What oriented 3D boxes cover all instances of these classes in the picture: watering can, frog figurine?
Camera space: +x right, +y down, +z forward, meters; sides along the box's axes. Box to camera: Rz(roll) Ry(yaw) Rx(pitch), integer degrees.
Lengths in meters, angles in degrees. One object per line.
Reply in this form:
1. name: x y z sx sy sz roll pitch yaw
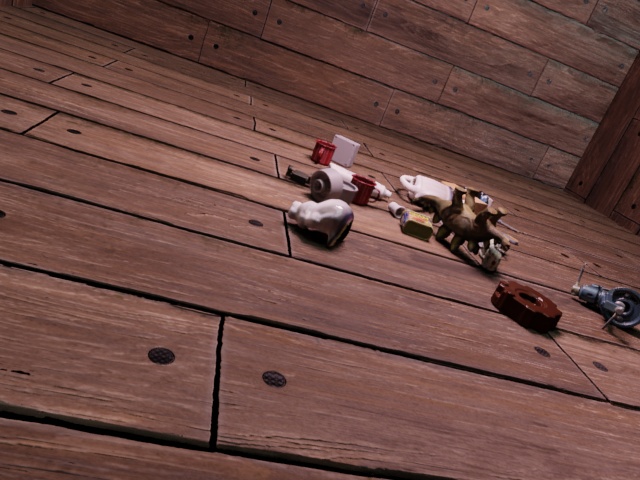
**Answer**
1. watering can: 0.425 -0.178 2.018 0.224 0.102 0.353 19 20 -8
2. frog figurine: 0.004 -0.068 1.342 0.160 0.120 0.140 38 43 11
